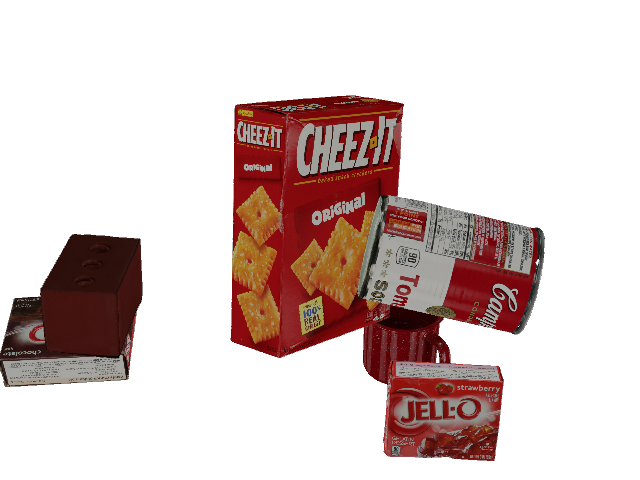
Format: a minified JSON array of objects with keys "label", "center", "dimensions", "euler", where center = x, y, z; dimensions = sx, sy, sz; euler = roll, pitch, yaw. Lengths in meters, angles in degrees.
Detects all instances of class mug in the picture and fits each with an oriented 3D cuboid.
[{"label":"mug","center":[0.097,0.111,1.167],"dimensions":[0.093,0.081,0.117],"euler":[-25,40,-36]}]

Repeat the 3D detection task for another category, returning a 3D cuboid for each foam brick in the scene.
[{"label":"foam brick","center":[-0.157,0.037,0.741],"dimensions":[0.053,0.051,0.078],"euler":[4,29,1]}]

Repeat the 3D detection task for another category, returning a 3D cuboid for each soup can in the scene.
[{"label":"soup can","center":[0.080,0.014,0.661],"dimensions":[0.102,0.068,0.068],"euler":[13,0,-1]}]

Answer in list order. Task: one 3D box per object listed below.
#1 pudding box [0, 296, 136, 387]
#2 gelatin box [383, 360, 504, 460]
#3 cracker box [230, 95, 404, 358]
[{"label":"pudding box","center":[-0.228,0.089,0.971],"dimensions":[0.113,0.039,0.090],"euler":[-5,33,-2]},{"label":"gelatin box","center":[0.096,0.135,0.841],"dimensions":[0.089,0.073,0.030],"euler":[3,22,1]},{"label":"cracker box","center":[-0.001,-0.018,0.966],"dimensions":[0.072,0.214,0.163],"euler":[15,18,39]}]
